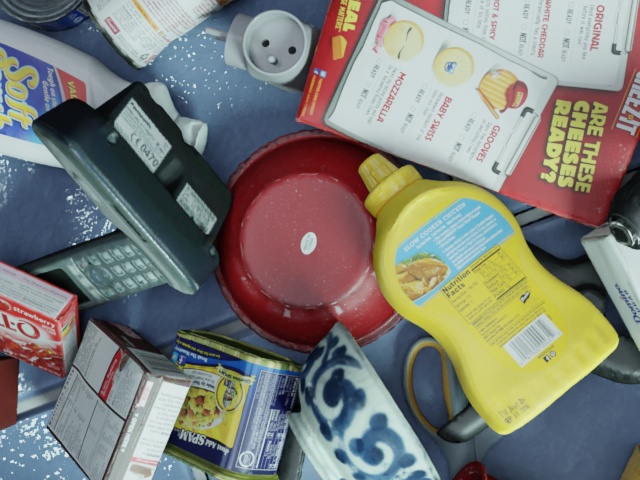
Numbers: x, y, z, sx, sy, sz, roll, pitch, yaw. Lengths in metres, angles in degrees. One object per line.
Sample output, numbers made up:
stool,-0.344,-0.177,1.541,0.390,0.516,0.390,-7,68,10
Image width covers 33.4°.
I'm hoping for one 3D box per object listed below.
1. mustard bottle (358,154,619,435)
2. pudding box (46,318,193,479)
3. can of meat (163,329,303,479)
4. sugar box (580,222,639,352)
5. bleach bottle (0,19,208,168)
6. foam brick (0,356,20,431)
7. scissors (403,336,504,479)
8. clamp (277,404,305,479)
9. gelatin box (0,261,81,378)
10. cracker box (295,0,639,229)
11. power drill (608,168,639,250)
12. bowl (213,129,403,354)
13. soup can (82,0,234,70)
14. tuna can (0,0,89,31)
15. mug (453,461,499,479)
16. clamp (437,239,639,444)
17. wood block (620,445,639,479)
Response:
mustard bottle,0.090,0.021,0.675,0.096,0.058,0.192,-37,77,-8
pudding box,-0.141,0.114,0.736,0.039,0.114,0.090,19,94,-34
can of meat,-0.065,0.112,0.730,0.102,0.057,0.084,14,89,40
sugar box,0.261,-0.004,0.665,0.176,0.048,0.093,-30,93,-12
bleach bottle,-0.202,-0.108,0.771,0.251,0.068,0.102,14,93,8
foam brick,-0.266,0.111,0.782,0.078,0.051,0.053,2,88,10
scissors,0.116,0.158,0.732,0.096,0.016,0.202,-19,86,9
clamp,-0.011,0.213,0.742,0.120,0.039,0.171,34,92,14
gelatin box,-0.217,0.054,0.764,0.089,0.073,0.030,22,50,9
cracker box,0.110,-0.123,0.696,0.214,0.072,0.164,20,109,9
power drill,0.278,-0.023,0.581,0.184,0.057,0.188,-40,54,-15
bowl,-0.005,0.001,0.737,0.162,0.055,0.162,0,89,10
soup can,-0.107,-0.176,0.752,0.102,0.068,0.068,-35,83,8
tuna can,-0.200,-0.199,0.786,0.086,0.033,0.086,0,89,10
mug,0.120,0.202,0.669,0.081,0.117,0.093,24,97,-5
clamp,0.170,0.059,0.708,0.210,0.036,0.164,4,79,6
wood block,0.202,0.248,0.678,0.091,0.090,0.206,25,94,10
